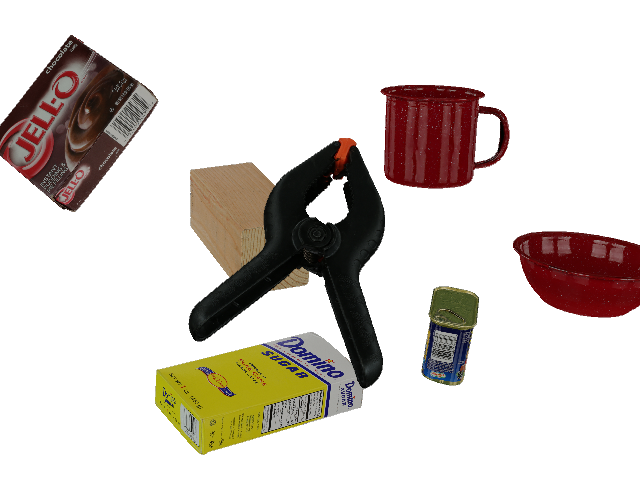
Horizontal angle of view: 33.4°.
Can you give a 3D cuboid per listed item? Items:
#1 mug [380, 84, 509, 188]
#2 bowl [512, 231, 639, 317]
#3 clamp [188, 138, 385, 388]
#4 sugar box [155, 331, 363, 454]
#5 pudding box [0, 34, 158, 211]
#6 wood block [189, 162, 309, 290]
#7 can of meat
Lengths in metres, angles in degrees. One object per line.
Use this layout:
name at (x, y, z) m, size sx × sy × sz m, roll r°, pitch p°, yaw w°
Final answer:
mug at (0.111, -0.094, 0.963) m, size 0.117 × 0.081 × 0.093 m, roll 2°, pitch 15°, yaw 3°
bowl at (0.276, 0.038, 1.099) m, size 0.162 × 0.055 × 0.162 m, roll 5°, pitch 17°, yaw -2°
clamp at (-0.014, 0.008, 0.681) m, size 0.120 × 0.171 × 0.039 m, roll 11°, pitch -33°, yaw -6°
sugar box at (-0.056, 0.138, 1.000) m, size 0.175 × 0.048 × 0.093 m, roll -14°, pitch 32°, yaw -31°
pudding box at (-0.193, -0.092, 0.833) m, size 0.090 × 0.113 × 0.039 m, roll 36°, pitch -5°, yaw 29°
wood block at (-0.093, -0.020, 1.362) m, size 0.090 × 0.090 × 0.206 m, roll -8°, pitch 27°, yaw -22°
can of meat at (0.157, 0.116, 1.300) m, size 0.057 × 0.084 × 0.102 m, roll 10°, pitch 23°, yaw 6°
